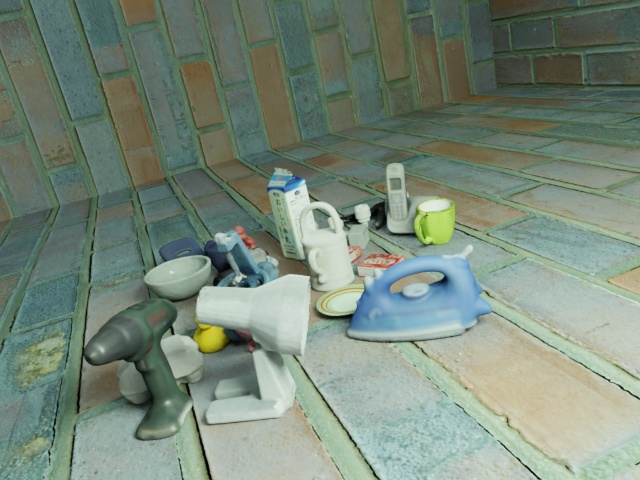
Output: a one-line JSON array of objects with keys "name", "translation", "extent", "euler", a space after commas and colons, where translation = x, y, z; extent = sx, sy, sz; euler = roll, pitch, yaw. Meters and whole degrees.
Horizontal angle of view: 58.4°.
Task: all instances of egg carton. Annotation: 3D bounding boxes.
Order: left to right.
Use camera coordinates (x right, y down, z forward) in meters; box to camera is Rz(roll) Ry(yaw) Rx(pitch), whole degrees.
[{"name": "egg carton", "translation": [-0.283, 0.229, 1.021], "extent": [0.150, 0.069, 0.107], "euler": [-19, 20, -18]}]

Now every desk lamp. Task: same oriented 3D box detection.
[{"name": "desk lamp", "translation": [-0.095, 0.161, 0.875], "extent": [0.203, 0.214, 0.118], "euler": [-10, 19, 8]}]

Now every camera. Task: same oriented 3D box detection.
[{"name": "camera", "translation": [-0.186, 0.078, 1.338], "extent": [0.137, 0.101, 0.142], "euler": [-24, 22, -30]}]

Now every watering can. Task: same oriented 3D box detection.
[{"name": "watering can", "translation": [0.010, 0.005, 1.280], "extent": [0.101, 0.194, 0.173], "euler": [-12, 19, 2]}]

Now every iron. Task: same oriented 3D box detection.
[{"name": "iron", "translation": [0.163, 0.093, 1.016], "extent": [0.258, 0.141, 0.118], "euler": [-10, 19, 6]}]

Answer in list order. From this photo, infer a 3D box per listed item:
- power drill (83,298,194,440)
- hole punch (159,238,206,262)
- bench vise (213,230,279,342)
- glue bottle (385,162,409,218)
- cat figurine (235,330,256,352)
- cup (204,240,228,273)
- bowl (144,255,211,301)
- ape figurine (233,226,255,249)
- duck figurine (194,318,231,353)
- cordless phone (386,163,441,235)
[{"name": "power drill", "translation": [-0.270, 0.197, 0.889], "extent": [0.075, 0.209, 0.229], "euler": [-9, 19, 9]}, {"name": "hole punch", "translation": [-0.364, 0.050, 1.543], "extent": [0.109, 0.091, 0.100], "euler": [-24, 22, -30]}, {"name": "bench vise", "translation": [-0.158, 0.068, 1.166], "extent": [0.121, 0.220, 0.207], "euler": [-10, 19, 8]}, {"name": "glue bottle", "translation": [0.209, -0.128, 1.562], "extent": [0.078, 0.173, 0.037], "euler": [-1, 22, 29]}, {"name": "cat figurine", "translation": [-0.107, 0.151, 1.057], "extent": [0.128, 0.118, 0.067], "euler": [-22, 22, -27]}, {"name": "cup", "translation": [-0.250, 0.047, 1.474], "extent": [0.092, 0.095, 0.117], "euler": [-27, 24, -36]}, {"name": "bowl", "translation": [-0.340, 0.103, 1.404], "extent": [0.167, 0.075, 0.167], "euler": [-11, 19, 4]}, {"name": "ape figurine", "translation": [-0.218, 0.006, 1.574], "extent": [0.078, 0.092, 0.076], "euler": [-14, 19, -3]}, {"name": "duck figurine", "translation": [-0.220, 0.164, 1.139], "extent": [0.077, 0.086, 0.104], "euler": [-12, 19, 0]}, {"name": "cordless phone", "translation": [0.237, -0.109, 1.473], "extent": [0.147, 0.185, 0.094], "euler": [-2, 22, 27]}]
